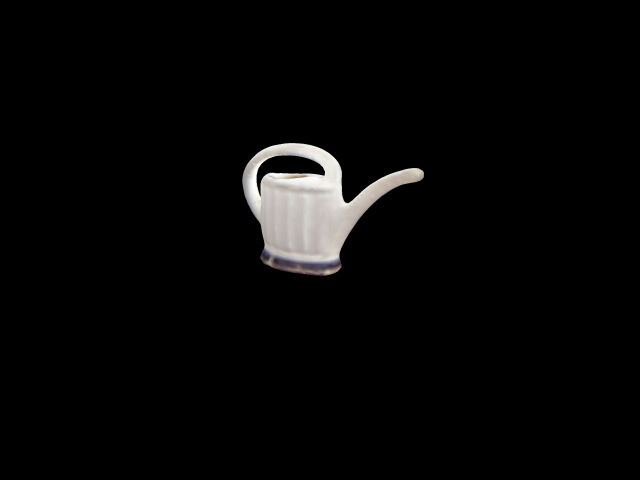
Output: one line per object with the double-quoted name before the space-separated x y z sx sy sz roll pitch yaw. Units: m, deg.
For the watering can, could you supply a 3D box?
"watering can" 0.003 -0.043 0.850 0.349 0.221 0.105 12 20 34
